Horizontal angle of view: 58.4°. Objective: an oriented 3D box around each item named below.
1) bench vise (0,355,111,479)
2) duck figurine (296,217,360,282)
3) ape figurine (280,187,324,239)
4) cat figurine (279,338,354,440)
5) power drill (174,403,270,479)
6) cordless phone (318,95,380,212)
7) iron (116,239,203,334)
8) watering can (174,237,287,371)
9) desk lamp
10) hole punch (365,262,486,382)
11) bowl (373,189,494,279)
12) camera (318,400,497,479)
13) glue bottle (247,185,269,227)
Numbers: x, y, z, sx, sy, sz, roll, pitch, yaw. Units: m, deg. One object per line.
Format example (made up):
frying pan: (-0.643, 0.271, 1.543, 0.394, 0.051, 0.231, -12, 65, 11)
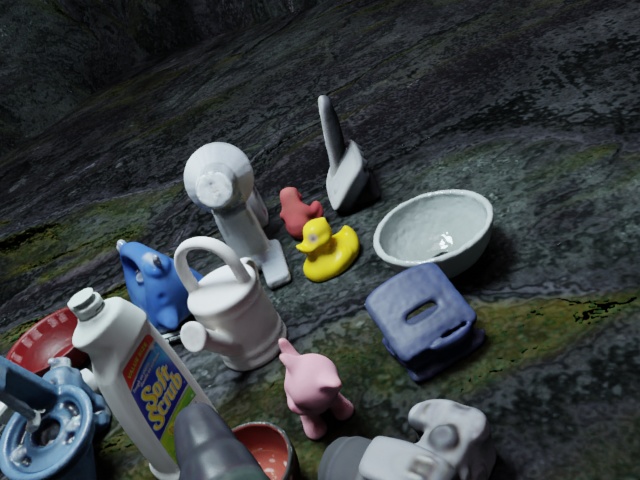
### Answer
bench vise: (-0.356, 0.208, 0.710, 0.122, 0.220, 0.206, -37, 33, -19)
duck figurine: (0.008, 0.003, 0.894, 0.105, 0.086, 0.077, -37, 33, -19)
ape figurine: (-0.040, -0.053, 1.007, 0.077, 0.092, 0.076, -4, 37, 30)
cat figurine: (-0.014, 0.157, 0.647, 0.067, 0.118, 0.127, -31, 32, -10)
power drill: (-0.031, 0.252, 0.426, 0.076, 0.209, 0.228, -32, 32, -11)
cordless phone: (0.032, -0.156, 1.020, 0.094, 0.185, 0.147, -23, 31, 3)
iron: (-0.290, 0.056, 0.970, 0.119, 0.142, 0.257, -42, 35, -25)
watering can: (-0.126, 0.081, 0.765, 0.101, 0.194, 0.172, -21, 31, 6)
desk lamp: (-0.141, -0.043, 0.945, 0.118, 0.214, 0.203, -26, 31, -1)
hole punch: (0.123, 0.093, 0.673, 0.109, 0.091, 0.100, -30, 31, -8)
bowl: (0.163, 0.005, 0.794, 0.167, 0.075, 0.167, -18, 32, 12)
camera: (0.072, 0.209, 0.525, 0.136, 0.101, 0.143, 4, 42, 39)
glue bottle: (-0.147, -0.106, 1.082, 0.037, 0.173, 0.078, -25, 31, 1)
